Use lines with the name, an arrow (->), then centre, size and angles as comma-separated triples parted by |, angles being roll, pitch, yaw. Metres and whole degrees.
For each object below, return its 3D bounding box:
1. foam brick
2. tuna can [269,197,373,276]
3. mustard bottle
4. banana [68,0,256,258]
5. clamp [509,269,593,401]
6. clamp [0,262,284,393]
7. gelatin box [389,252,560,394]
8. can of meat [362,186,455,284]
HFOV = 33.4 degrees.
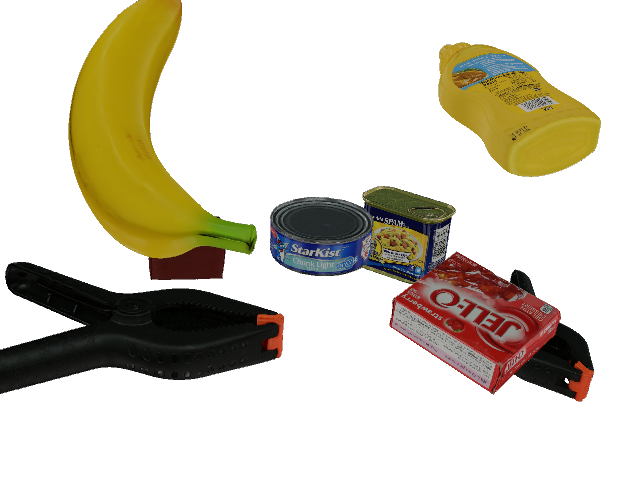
foam brick -> -0.142, 0.007, 1.129 | 0.078, 0.051, 0.053 | 0, 24, -11
tuna can -> 0.000, -0.004, 0.887 | 0.086, 0.034, 0.086 | 3, 26, -1
mustard bottle -> 0.164, -0.132, 0.982 | 0.096, 0.058, 0.192 | -18, 42, -17
banana -> -0.084, -0.055, 0.502 | 0.069, 0.037, 0.198 | -5, 46, -16
clamp -> 0.182, 0.077, 0.936 | 0.120, 0.039, 0.172 | -22, 42, -32
clamp -> -0.132, 0.055, 0.721 | 0.210, 0.036, 0.164 | 0, 24, -10
gelatin box -> 0.103, 0.052, 0.715 | 0.089, 0.030, 0.073 | 32, 46, 29
can of meat -> 0.093, -0.004, 1.182 | 0.102, 0.084, 0.057 | 19, 26, 29
